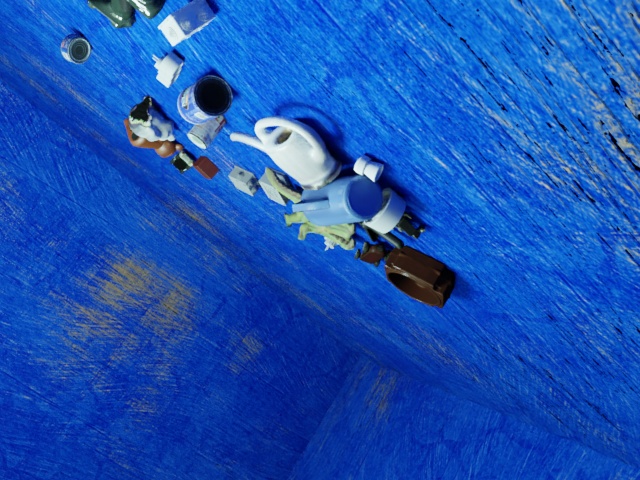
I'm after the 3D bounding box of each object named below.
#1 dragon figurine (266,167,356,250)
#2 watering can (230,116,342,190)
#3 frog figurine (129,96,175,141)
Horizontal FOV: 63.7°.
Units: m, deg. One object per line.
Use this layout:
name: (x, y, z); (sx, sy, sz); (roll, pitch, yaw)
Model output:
dragon figurine: (0.005, -0.079, 1.574); (0.243, 0.124, 0.403); (13, 158, 31)
watering can: (-0.083, -0.223, 1.293); (0.221, 0.105, 0.348); (43, 162, -29)
frog figurine: (-0.574, -0.396, 1.766); (0.139, 0.122, 0.157); (63, -176, 22)
